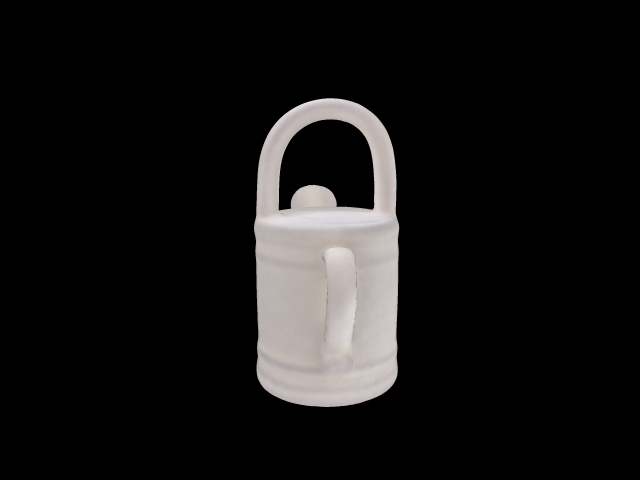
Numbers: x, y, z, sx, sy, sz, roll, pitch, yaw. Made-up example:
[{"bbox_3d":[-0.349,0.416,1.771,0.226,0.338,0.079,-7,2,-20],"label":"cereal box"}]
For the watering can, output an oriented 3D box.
[{"bbox_3d":[0.001,0.002,0.400,0.101,0.194,0.172,-6,13,-28],"label":"watering can"}]
